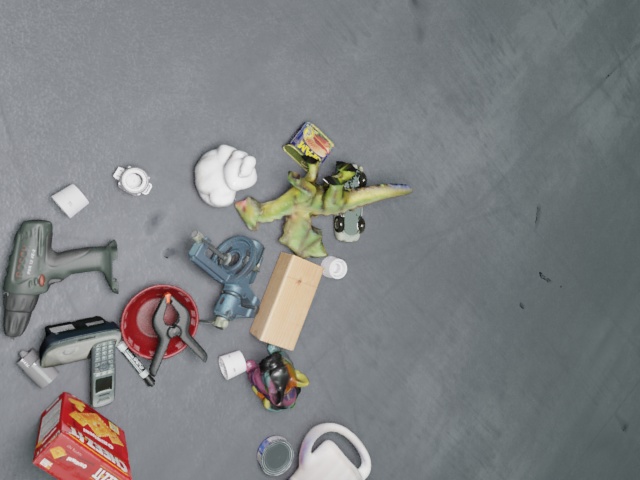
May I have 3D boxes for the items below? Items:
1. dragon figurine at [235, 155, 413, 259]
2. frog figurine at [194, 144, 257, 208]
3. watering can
[{"bbox_3d":[0.004,-0.062,1.237,0.409,0.125,0.238,11,119,-15],"label":"dragon figurine"},{"bbox_3d":[-0.205,-0.138,1.119,0.122,0.159,0.138,17,86,-24],"label":"frog figurine"},{"bbox_3d":[0.049,0.620,1.287,0.227,0.104,0.344,-40,106,-18],"label":"watering can"}]
